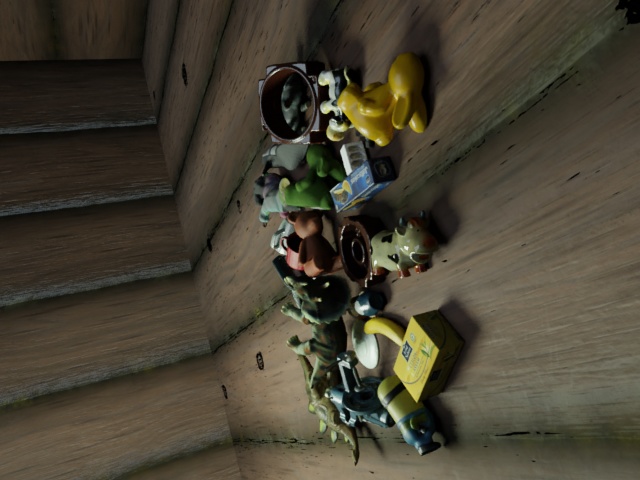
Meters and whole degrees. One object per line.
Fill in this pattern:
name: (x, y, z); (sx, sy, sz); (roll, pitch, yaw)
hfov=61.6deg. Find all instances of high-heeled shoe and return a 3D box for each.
high-heeled shoe: (-0.092, -0.272, 1.598); (0.249, 0.145, 0.086); (-26, 119, 40)

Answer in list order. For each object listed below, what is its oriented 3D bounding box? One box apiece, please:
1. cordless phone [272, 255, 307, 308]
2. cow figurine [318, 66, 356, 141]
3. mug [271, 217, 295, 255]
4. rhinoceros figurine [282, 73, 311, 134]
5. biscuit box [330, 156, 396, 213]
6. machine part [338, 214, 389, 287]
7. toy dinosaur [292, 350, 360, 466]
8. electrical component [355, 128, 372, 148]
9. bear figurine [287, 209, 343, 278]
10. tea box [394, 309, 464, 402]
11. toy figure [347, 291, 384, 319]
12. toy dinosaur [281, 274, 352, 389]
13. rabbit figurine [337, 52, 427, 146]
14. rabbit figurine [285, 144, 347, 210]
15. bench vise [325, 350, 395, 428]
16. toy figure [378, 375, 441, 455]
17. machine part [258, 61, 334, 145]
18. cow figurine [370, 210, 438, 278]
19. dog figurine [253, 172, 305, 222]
cordless phone: (-0.078, 0.141, 1.685); (0.147, 0.089, 0.184); (53, 160, 43)
cow figurine: (0.052, -0.314, 1.247); (0.098, 0.068, 0.167); (16, 115, 56)
mug: (-0.100, -0.017, 1.634); (0.081, 0.109, 0.107); (43, 128, 41)
rhinoceros figurine: (-0.077, -0.380, 1.489); (0.112, 0.073, 0.190); (-132, 39, -58)
biscuit box: (0.095, -0.124, 1.229); (0.202, 0.063, 0.059); (-37, 67, 63)
machine part: (0.104, 0.024, 1.276); (0.180, 0.056, 0.179); (38, 134, 55)
toy dinosaur: (0.010, 0.457, 1.583); (0.472, 0.105, 0.198); (-121, 28, -45)
electrical component: (0.101, -0.255, 1.214); (0.063, 0.021, 0.094); (19, 117, 62)
bear figurine: (-0.005, -0.003, 1.428); (0.132, 0.120, 0.196); (-35, 63, 59)
tea box: (0.219, 0.238, 1.101); (0.098, 0.068, 0.169); (52, 144, 43)
toy figure: (0.104, 0.162, 1.326); (0.154, 0.058, 0.064); (141, 133, -64)
toy dinosaur: (0.010, 0.236, 1.368); (0.192, 0.131, 0.404); (14, 126, 46)
rabbit figurine: (0.137, -0.274, 1.034); (0.173, 0.122, 0.162); (-47, 58, 37)
rabbit figurine: (-0.009, -0.167, 1.375); (0.159, 0.121, 0.170); (6, 90, 60)
bench vise: (0.087, 0.365, 1.341); (0.224, 0.129, 0.240); (20, 135, 53)
toy figure: (0.195, 0.380, 1.179); (0.082, 0.089, 0.180); (-61, 43, 44)
machine part: (-0.059, -0.342, 1.353); (0.201, 0.087, 0.201); (9, 110, 36)
cow figurine: (0.172, 0.010, 1.102); (0.195, 0.085, 0.127); (-3, 103, 65)
dog figurine: (-0.113, -0.153, 1.608); (0.219, 0.108, 0.191); (-45, 56, 55)
